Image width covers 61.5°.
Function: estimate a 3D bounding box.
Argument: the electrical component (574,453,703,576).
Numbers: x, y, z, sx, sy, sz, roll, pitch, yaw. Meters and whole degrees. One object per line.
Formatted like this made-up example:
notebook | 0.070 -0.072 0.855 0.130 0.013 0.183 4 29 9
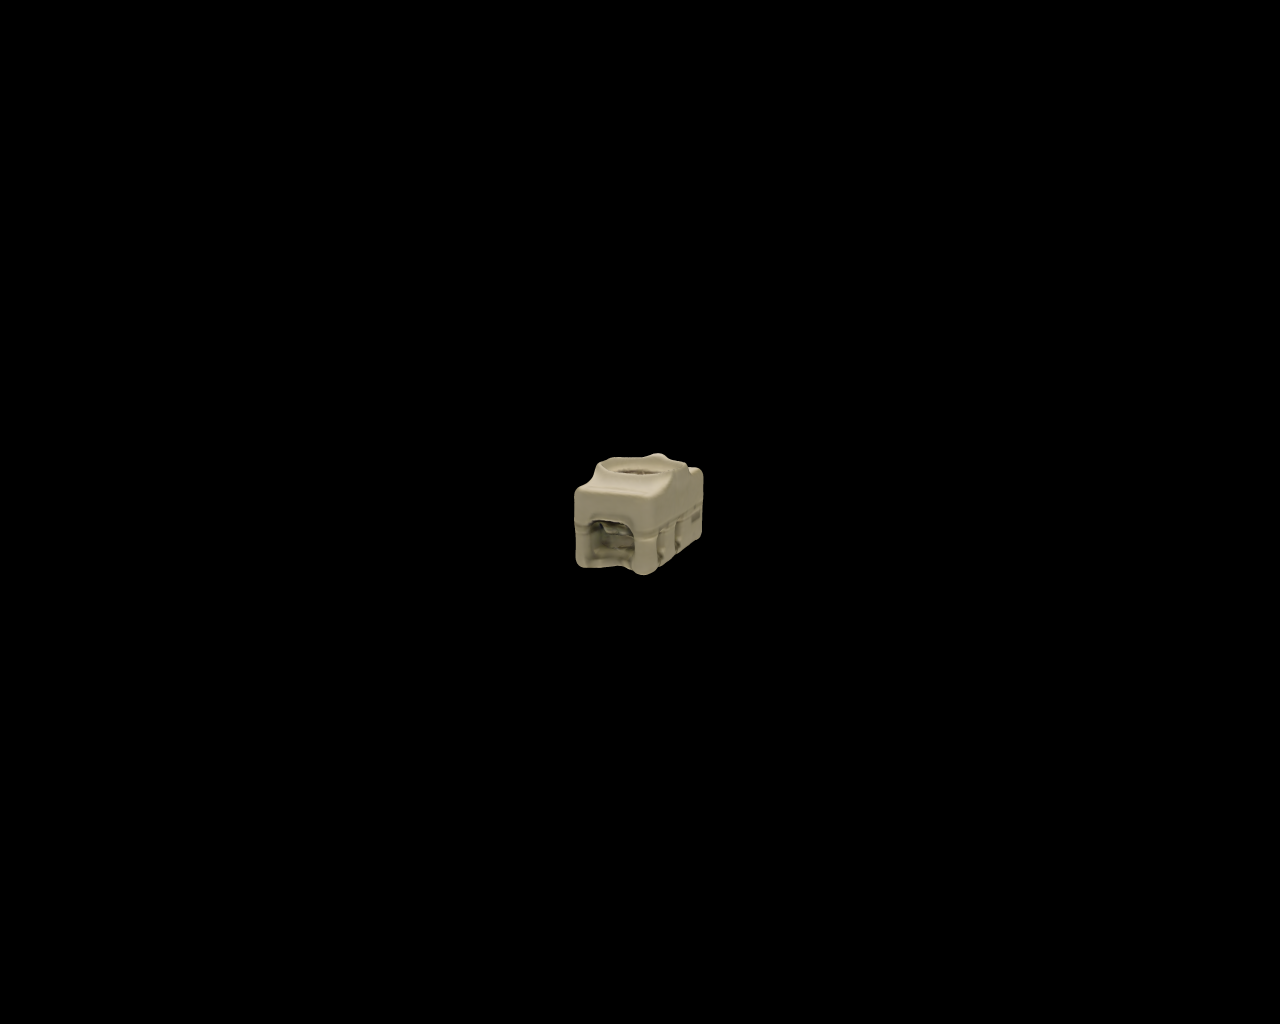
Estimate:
electrical component | 0.001 -0.003 0.650 0.050 0.055 0.090 6 15 23
